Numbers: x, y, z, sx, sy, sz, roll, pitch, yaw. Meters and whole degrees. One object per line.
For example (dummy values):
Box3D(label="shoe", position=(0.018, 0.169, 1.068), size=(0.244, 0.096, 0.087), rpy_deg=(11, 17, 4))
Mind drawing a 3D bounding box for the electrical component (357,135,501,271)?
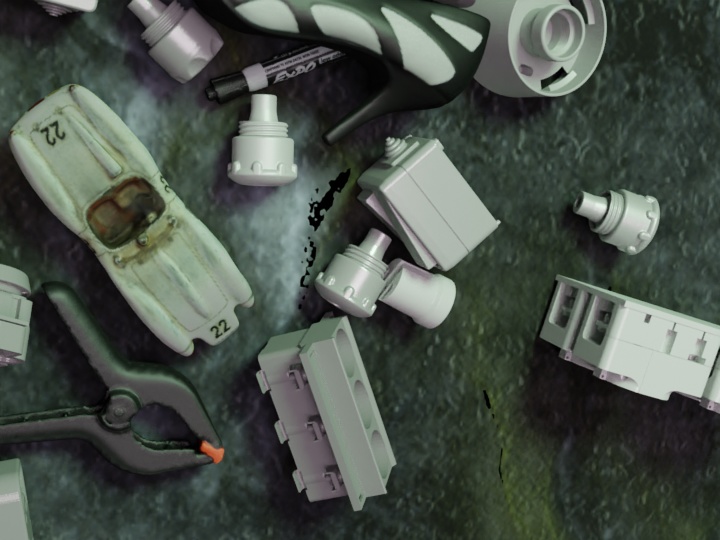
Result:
Box3D(label="electrical component", position=(0.041, -0.051, 0.770), size=(0.061, 0.062, 0.096), rpy_deg=(-42, 108, -6))

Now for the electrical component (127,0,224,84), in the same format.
Box3D(label="electrical component", position=(-0.125, -0.158, 0.711), size=(0.062, 0.043, 0.043), rpy_deg=(44, 86, -17))

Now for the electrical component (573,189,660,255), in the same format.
Box3D(label="electrical component", position=(0.195, -0.042, 0.828), size=(0.062, 0.048, 0.048), rpy_deg=(19, 94, -12))

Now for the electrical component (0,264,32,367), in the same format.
Box3D(label="electrical component", position=(-0.244, 0.028, 0.693), size=(0.058, 0.078, 0.057), rpy_deg=(22, 64, -46))

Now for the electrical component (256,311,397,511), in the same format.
Box3D(label="electrical component", position=(-0.025, 0.102, 0.773), size=(0.063, 0.078, 0.121), rpy_deg=(-14, 105, 16))

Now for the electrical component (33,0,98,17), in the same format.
Box3D(label="electrical component", position=(-0.202, -0.214, 0.674), size=(0.100, 0.048, 0.099), rpy_deg=(12, 96, -19))

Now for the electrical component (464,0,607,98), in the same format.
Box3D(label="electrical component", position=(0.128, -0.174, 0.786), size=(0.099, 0.064, 0.099), rpy_deg=(-8, 107, -28))

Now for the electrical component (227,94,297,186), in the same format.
Box3D(label="electrical component", position=(-0.067, -0.089, 0.741), size=(0.048, 0.048, 0.062), rpy_deg=(1, 93, -17))

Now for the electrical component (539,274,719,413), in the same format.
Box3D(label="electrical component", position=(0.245, 0.066, 0.829), size=(0.186, 0.105, 0.060), rpy_deg=(17, 95, -19))

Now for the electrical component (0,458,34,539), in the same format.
Box3D(label="electrical component", position=(-0.254, 0.182, 0.726), size=(0.059, 0.054, 0.095), rpy_deg=(-9, 102, -15))

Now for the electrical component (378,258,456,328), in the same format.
Box3D(label="electrical component", position=(0.041, 0.016, 0.792), size=(0.046, 0.040, 0.040), rpy_deg=(26, 91, -22))

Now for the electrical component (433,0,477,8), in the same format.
Box3D(label="electrical component", position=(0.057, -0.221, 0.735), size=(0.080, 0.080, 0.051), rpy_deg=(36, 83, -19))

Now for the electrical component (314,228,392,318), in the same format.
Box3D(label="electrical component", position=(0.000, 0.000, 0.776), size=(0.048, 0.048, 0.062), rpy_deg=(33, 84, -19))
